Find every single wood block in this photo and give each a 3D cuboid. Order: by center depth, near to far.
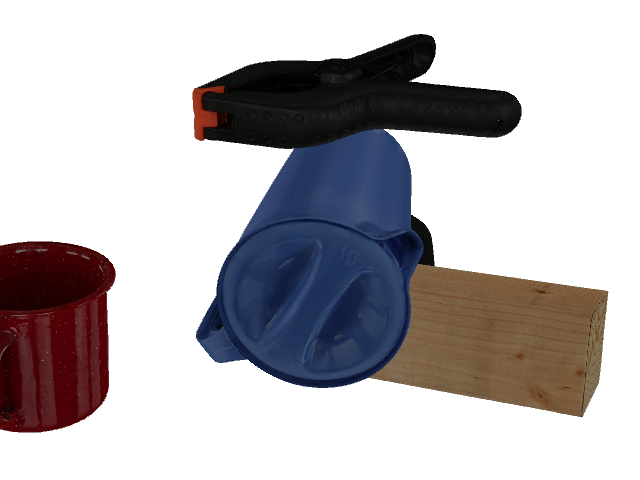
[{"bbox_3d":[0.139,0.081,0.943,0.206,0.090,0.090,8,15,22],"label":"wood block"}]

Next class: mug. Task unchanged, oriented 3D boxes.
[{"bbox_3d":[-0.165,0.061,0.602,0.093,0.081,0.117,5,24,4],"label":"mug"}]

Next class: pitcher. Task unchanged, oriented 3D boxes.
[{"bbox_3d":[0.001,-0.001,0.824,0.149,0.145,0.242,12,27,3],"label":"pitcher"}]

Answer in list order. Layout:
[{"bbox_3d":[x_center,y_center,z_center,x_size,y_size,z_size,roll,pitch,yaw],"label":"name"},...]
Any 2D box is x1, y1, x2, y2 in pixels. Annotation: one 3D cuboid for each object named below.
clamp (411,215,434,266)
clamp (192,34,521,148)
[{"bbox_3d":[0.052,-0.020,1.207,0.164,0.210,0.036,-13,-38,-24],"label":"clamp"},{"bbox_3d":[0.013,-0.084,0.593,0.171,0.039,0.120,-3,23,-11],"label":"clamp"}]
